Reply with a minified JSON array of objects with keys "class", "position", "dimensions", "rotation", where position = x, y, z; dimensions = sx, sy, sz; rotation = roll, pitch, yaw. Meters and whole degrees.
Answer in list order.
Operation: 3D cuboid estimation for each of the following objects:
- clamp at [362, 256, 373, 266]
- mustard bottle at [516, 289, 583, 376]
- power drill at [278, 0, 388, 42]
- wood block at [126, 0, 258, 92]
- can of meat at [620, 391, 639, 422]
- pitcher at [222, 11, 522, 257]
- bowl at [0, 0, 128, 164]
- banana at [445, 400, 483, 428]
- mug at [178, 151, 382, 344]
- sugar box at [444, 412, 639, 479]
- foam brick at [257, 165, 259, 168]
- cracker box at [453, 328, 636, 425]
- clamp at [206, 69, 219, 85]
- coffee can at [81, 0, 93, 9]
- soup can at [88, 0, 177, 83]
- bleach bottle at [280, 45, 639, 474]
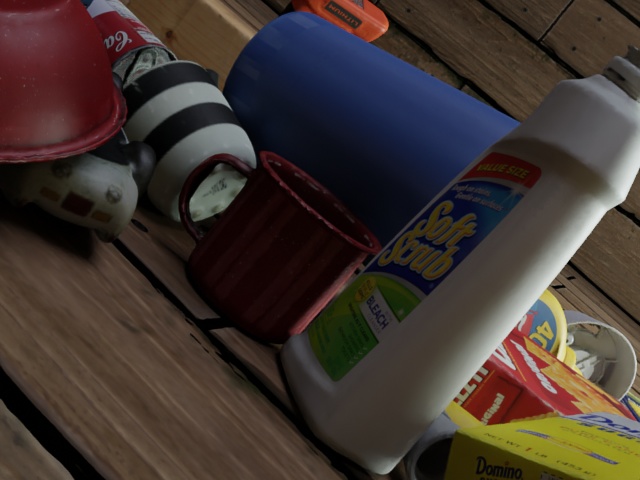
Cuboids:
[{"class":"clamp","position":[0.037,-0.014,1.004],"dimensions":[0.210,0.036,0.164],"rotation":[54,9,33]},{"class":"mustard bottle","position":[0.152,0.071,0.914],"dimensions":[0.191,0.096,0.058],"rotation":[36,11,-18]},{"class":"power drill","position":[-0.011,-0.190,1.176],"dimensions":[0.184,0.188,0.057],"rotation":[32,26,-21]},{"class":"wood block","position":[-0.100,-0.181,1.092],"dimensions":[0.206,0.091,0.090],"rotation":[40,11,-1]},{"class":"can of meat","position":[0.314,0.201,1.031],"dimensions":[0.102,0.057,0.084],"rotation":[35,15,-20]},{"class":"pitcher","position":[0.053,-0.046,0.717],"dimensions":[0.243,0.149,0.144],"rotation":[36,28,24]},{"class":"bowl","position":[-0.165,-0.098,0.496],"dimensions":[0.162,0.055,0.162],"rotation":[14,28,-8]},{"class":"banana","position":[0.120,0.152,0.661],"dimensions":[0.197,0.037,0.070],"rotation":[38,-2,-10]},{"class":"mug","position":[-0.033,0.000,0.631],"dimensions":[0.117,0.081,0.093],"rotation":[39,11,-3]},{"class":"sugar box","position":[0.153,0.129,0.584],"dimensions":[0.093,0.048,0.175],"rotation":[16,9,39]},{"class":"foam brick","position":[-0.033,-0.051,0.903],"dimensions":[0.078,0.051,0.053],"rotation":[33,13,-32]},{"class":"cracker box","position":[0.150,0.119,0.783],"dimensions":[0.213,0.072,0.164],"rotation":[36,12,-14]},{"class":"clamp","position":[-0.093,-0.107,0.966],"dimensions":[0.120,0.039,0.171],"rotation":[44,17,3]},{"class":"coffee can","position":[-0.195,-0.201,0.737],"dimensions":[0.102,0.140,0.103],"rotation":[38,11,-9]},{"class":"soup can","position":[-0.162,-0.145,0.812],"dimensions":[0.102,0.068,0.068],"rotation":[46,13,30]},{"class":"bleach bottle","position":[0.084,0.002,0.565],"dimensions":[0.068,0.251,0.102],"rotation":[34,13,-24]}]
